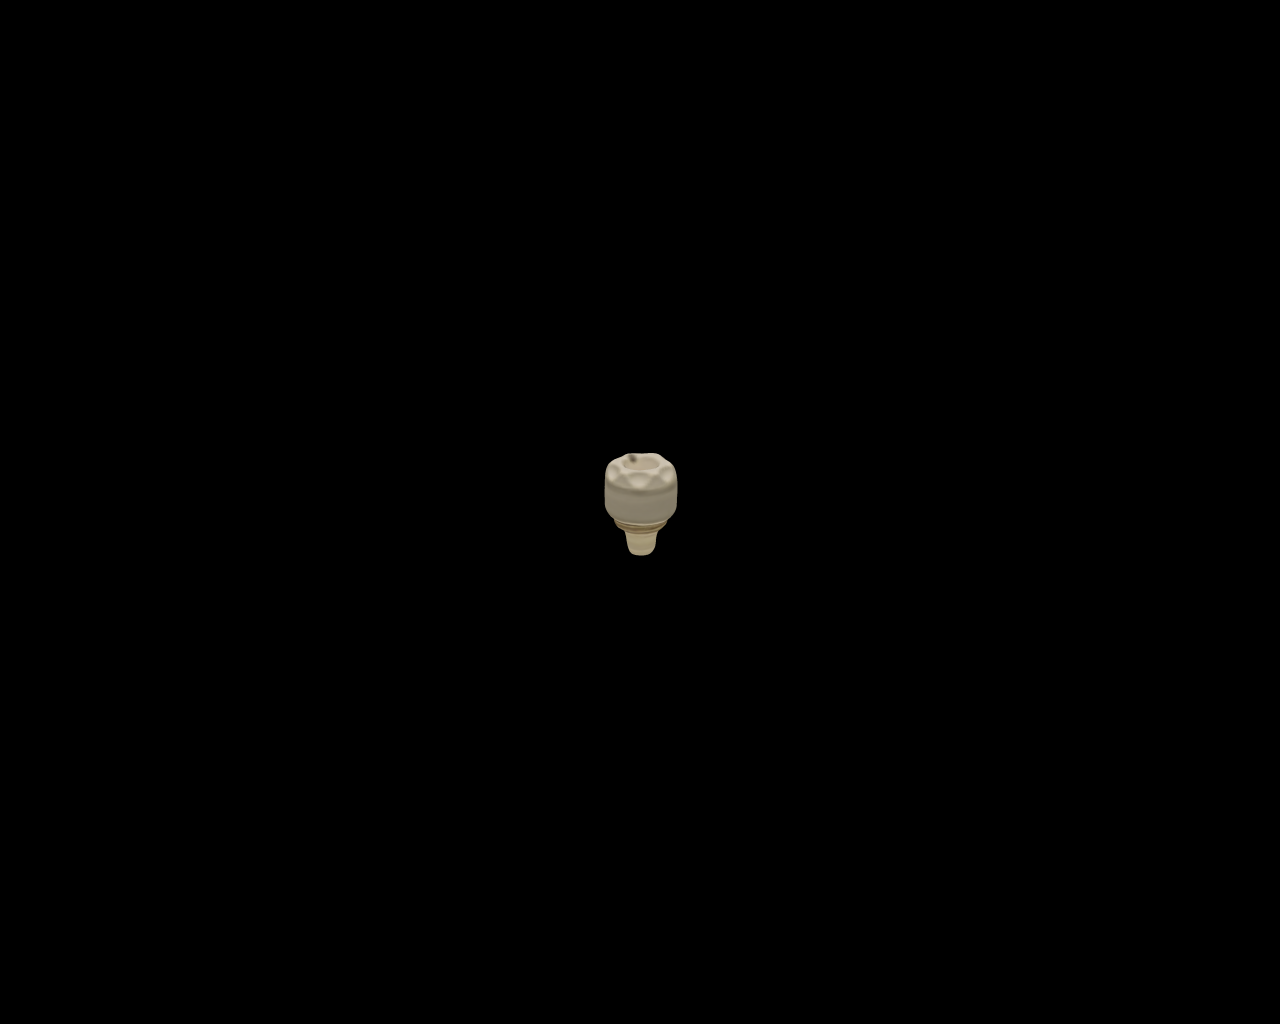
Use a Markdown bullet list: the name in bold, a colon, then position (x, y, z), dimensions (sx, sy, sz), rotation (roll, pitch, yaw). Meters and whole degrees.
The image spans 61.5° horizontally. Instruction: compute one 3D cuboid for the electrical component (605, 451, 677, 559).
- **electrical component**: position (0.001, -0.003, 0.650), dimensions (0.043, 0.062, 0.043), rotation (0, 25, 0)
